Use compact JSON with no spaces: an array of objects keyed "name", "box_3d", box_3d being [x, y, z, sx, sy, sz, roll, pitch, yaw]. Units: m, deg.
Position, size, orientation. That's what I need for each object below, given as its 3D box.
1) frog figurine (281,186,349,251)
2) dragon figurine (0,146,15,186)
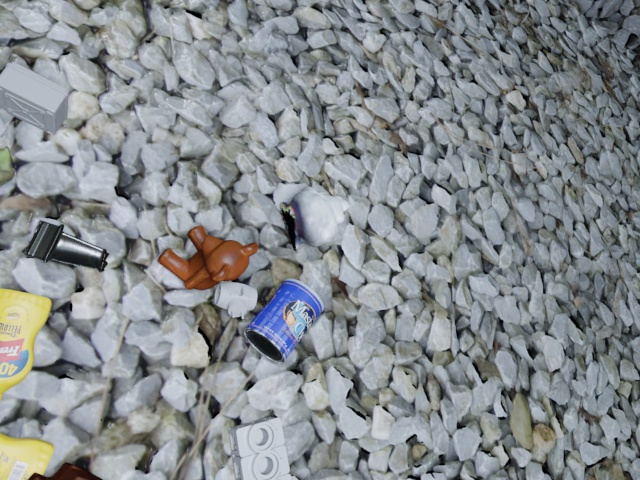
[{"name":"frog figurine","box_3d":[0.004,-0.059,1.165,0.160,0.120,0.140,-17,62,-20]},{"name":"dragon figurine","box_3d":[-0.649,-0.156,0.867,0.240,0.120,0.420,26,39,-43]}]
